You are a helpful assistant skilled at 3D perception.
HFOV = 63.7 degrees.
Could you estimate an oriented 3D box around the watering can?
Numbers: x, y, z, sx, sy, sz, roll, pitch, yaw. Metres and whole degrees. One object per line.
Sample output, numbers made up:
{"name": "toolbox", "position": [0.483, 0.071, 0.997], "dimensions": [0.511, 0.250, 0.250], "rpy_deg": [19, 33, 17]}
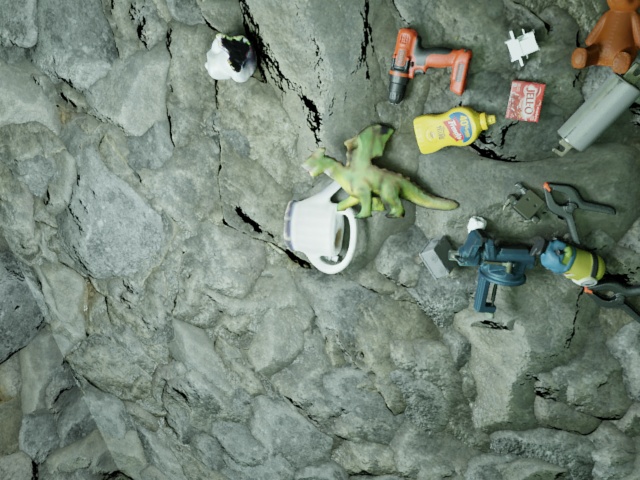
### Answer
{"name": "watering can", "position": [0.005, -0.075, 1.488], "dimensions": [0.224, 0.105, 0.344], "rpy_deg": [6, 102, 19]}

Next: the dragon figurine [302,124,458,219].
{"name": "dragon figurine", "position": [0.157, -0.183, 1.357], "dimensions": [0.410, 0.123, 0.241], "rpy_deg": [-4, 100, -3]}

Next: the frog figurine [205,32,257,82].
{"name": "frog figurine", "position": [-0.247, -0.495, 1.426], "dimensions": [0.136, 0.124, 0.158], "rpy_deg": [46, 159, -12]}
